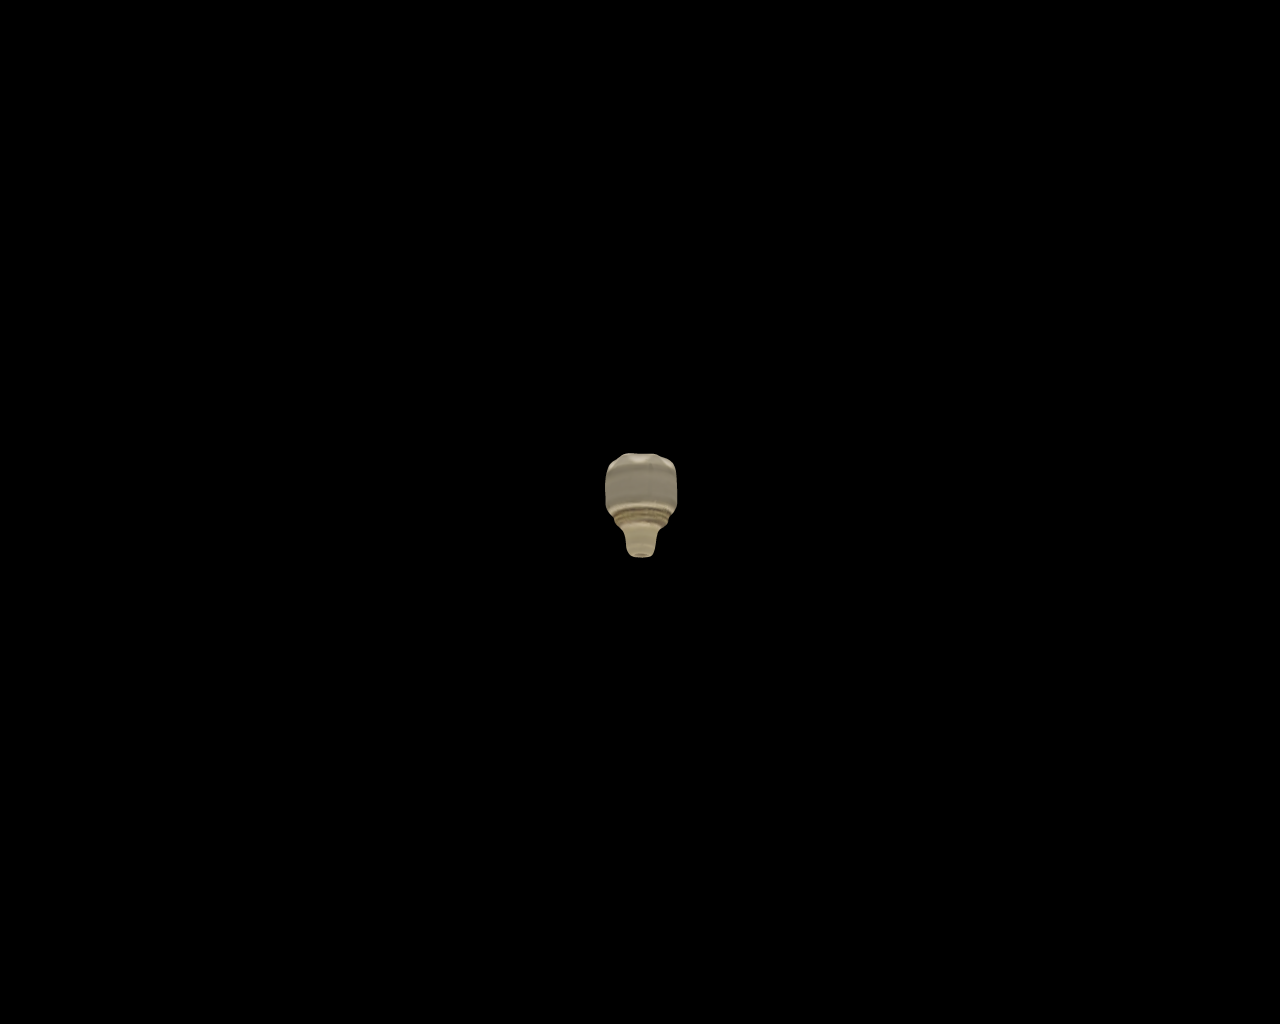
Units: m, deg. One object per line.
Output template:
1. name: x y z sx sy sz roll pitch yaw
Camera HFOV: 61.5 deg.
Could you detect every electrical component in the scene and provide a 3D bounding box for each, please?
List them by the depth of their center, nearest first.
1. electrical component: 0.001 -0.003 0.650 0.043 0.062 0.043 0 -16 0
